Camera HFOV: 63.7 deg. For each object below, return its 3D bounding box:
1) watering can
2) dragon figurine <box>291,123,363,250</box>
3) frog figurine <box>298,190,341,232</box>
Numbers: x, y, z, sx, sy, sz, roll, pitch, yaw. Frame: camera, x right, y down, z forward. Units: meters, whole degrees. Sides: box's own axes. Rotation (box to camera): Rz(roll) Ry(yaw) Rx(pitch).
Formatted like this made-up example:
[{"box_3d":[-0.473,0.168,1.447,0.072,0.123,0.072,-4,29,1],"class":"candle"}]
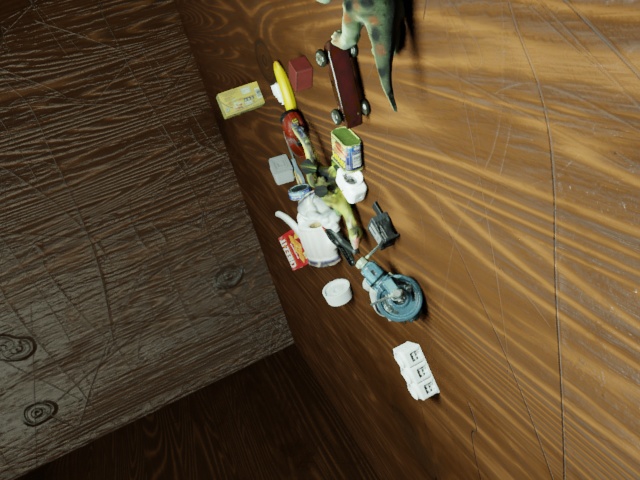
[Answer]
[{"box_3d":[-0.037,-0.014,1.932,0.348,0.105,0.221,8,120,52],"class":"watering can"},{"box_3d":[0.025,-0.155,1.569,0.417,0.122,0.238,62,173,25],"class":"dragon figurine"},{"box_3d":[0.005,-0.086,1.718,0.160,0.121,0.138,57,-162,3],"class":"frog figurine"}]
